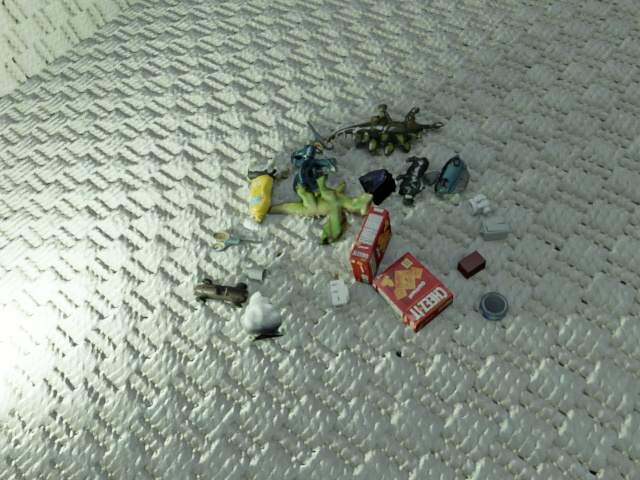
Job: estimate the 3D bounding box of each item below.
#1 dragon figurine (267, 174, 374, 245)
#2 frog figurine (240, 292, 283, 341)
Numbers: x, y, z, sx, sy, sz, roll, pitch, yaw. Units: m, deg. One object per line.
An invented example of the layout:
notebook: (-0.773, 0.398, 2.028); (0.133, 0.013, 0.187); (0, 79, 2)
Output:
dragon figurine: (0.006, -0.095, 1.893); (0.408, 0.120, 0.248); (-24, 61, 14)
frog figurine: (-0.194, 0.240, 1.691); (0.136, 0.121, 0.162); (-19, 66, 21)
